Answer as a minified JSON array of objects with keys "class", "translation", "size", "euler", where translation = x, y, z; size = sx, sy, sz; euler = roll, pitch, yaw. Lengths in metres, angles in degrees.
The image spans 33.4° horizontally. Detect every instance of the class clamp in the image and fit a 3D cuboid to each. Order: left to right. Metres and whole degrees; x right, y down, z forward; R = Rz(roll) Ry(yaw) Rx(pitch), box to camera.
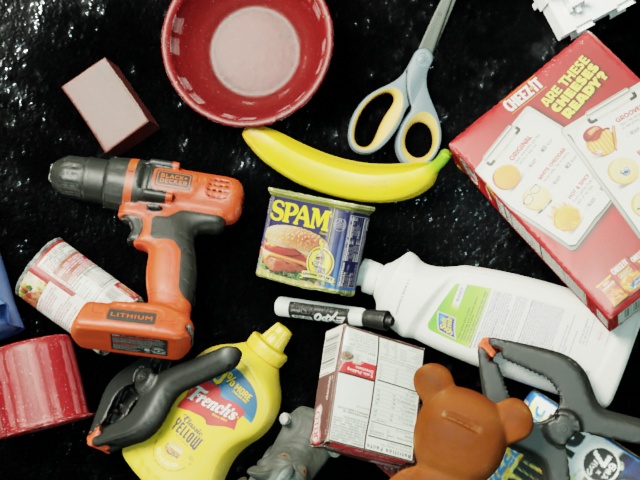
[{"class":"clamp","translation":[-0.154,0.123,0.995],"size":[0.171,0.120,0.039],"euler":[-40,128,7]},{"class":"clamp","translation":[0.219,0.158,0.915],"size":[0.164,0.036,0.210],"euler":[-36,80,3]}]

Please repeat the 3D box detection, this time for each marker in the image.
[{"class":"marker","translation":[0.013,0.068,0.988],"size":[0.121,0.020,0.020],"euler":[6,89,30]}]

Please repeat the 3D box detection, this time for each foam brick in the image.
[{"class":"foam brick","translation":[-0.199,-0.126,1.021],"size":[0.053,0.051,0.078],"euler":[-34,86,2]}]

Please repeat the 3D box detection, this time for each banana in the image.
[{"class":"banana","translation":[0.024,-0.069,0.996],"size":[0.198,0.037,0.070],"euler":[7,122,12]}]

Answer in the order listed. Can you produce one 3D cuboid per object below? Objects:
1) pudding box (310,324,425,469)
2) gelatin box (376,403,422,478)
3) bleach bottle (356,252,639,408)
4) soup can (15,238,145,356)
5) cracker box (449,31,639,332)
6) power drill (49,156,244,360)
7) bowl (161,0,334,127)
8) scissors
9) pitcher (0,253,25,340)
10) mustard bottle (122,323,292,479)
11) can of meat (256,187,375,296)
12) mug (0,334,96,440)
[{"class":"pudding box","translation":[0.044,0.141,0.962],"size":[0.090,0.039,0.113],"euler":[19,65,-21]},{"class":"gelatin box","translation":[0.106,0.196,0.994],"size":[0.073,0.030,0.089],"euler":[41,93,5]},{"class":"bleach bottle","translation":[0.156,0.066,0.978],"size":[0.251,0.068,0.102],"euler":[20,88,8]},{"class":"soup can","translation":[-0.226,0.054,1.011],"size":[0.102,0.068,0.068],"euler":[35,92,5]},{"class":"cracker box","translation":[0.246,-0.051,0.938],"size":[0.164,0.072,0.214],"euler":[-39,67,0]},{"class":"power drill","translation":[-0.171,0.009,0.973],"size":[0.184,0.057,0.187],"euler":[8,62,-1]},{"class":"bowl","translation":[-0.065,-0.183,1.007],"size":[0.162,0.055,0.162],"euler":[0,89,5]},{"class":"scissors","translation":[0.107,-0.153,1.010],"size":[0.096,0.016,0.202],"euler":[40,88,0]},{"class":"pitcher","translation":[-0.380,-0.007,1.006],"size":[0.149,0.145,0.243],"euler":[-15,84,-8]},{"class":"mustard bottle","translation":[-0.093,0.156,0.999],"size":[0.096,0.058,0.191],"euler":[40,92,23]},{"class":"can of meat","translation":[-0.007,0.001,0.983],"size":[0.102,0.057,0.084],"euler":[13,93,36]},{"class":"mug","translation":[-0.274,0.140,1.011],"size":[0.117,0.093,0.081],"euler":[-21,80,40]}]
